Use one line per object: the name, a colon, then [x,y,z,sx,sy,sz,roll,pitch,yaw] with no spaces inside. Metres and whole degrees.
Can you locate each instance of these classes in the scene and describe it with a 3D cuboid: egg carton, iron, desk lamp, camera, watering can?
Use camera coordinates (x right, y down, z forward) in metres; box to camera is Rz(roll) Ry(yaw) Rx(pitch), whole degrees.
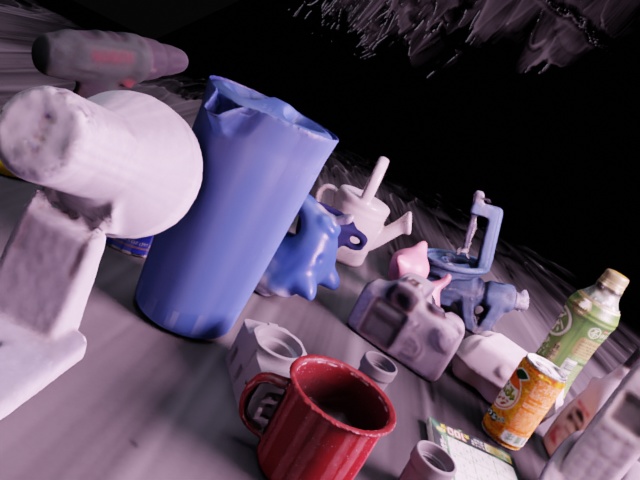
egg carton: [0.255,0.186,0.781,0.150,0.069,0.107,36,18,28]
iron: [-0.078,-0.029,0.778,0.257,0.141,0.119,33,17,17]
desk lamp: [-0.186,-0.009,0.418,0.118,0.213,0.203,27,16,0]
camera: [0.134,0.102,0.790,0.143,0.101,0.137,33,17,19]
watering can: [0.080,-0.056,1.019,0.173,0.194,0.100,22,17,-18]

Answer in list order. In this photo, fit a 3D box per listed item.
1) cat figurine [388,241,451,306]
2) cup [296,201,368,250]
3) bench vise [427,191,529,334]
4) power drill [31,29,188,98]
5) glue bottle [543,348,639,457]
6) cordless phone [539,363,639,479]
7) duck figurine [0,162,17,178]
cat figurine: [0.154,0.061,0.915,0.128,0.117,0.067,20,18,-24]
cup: [0.008,0.003,0.901,0.117,0.095,0.092,30,16,9]
bench vise: [0.275,0.037,1.000,0.208,0.219,0.121,24,16,-11]
power drill: [-0.308,-0.201,0.820,0.075,0.208,0.230,35,18,24]
glue bottle: [0.332,0.199,0.678,0.037,0.173,0.078,25,16,-9]
cordless phone: [0.314,0.224,0.552,0.147,0.185,0.094,35,18,25]
duck figurine: [-0.371,-0.128,0.714,0.105,0.086,0.077,16,20,-35]
